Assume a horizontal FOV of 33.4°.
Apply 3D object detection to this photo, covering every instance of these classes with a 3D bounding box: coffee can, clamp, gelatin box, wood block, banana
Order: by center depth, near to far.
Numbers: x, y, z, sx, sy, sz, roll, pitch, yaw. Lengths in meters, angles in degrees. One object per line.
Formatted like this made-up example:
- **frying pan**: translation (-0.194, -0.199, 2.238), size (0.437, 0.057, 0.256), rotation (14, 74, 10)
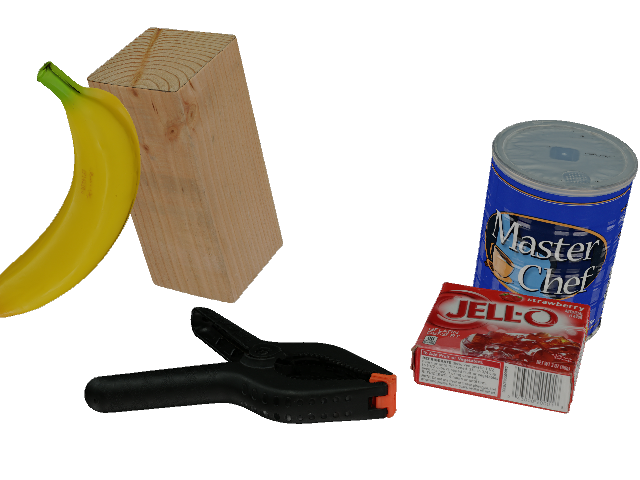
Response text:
- **gelatin box**: translation (0.103, 0.058, 0.607), size (0.089, 0.030, 0.073), rotation (9, 30, 17)
- **banana**: translation (-0.147, -0.019, 0.626), size (0.069, 0.198, 0.037), rotation (19, 38, -10)
- **clamp**: translation (-0.043, 0.093, 0.782), size (0.210, 0.036, 0.164), rotation (4, 19, 15)
- **coffee can**: translation (0.171, -0.005, 0.796), size (0.103, 0.140, 0.103), rotation (2, 33, -1)
- **wood block**: translation (-0.107, -0.060, 0.886), size (0.090, 0.206, 0.090), rotation (11, 42, 28)
